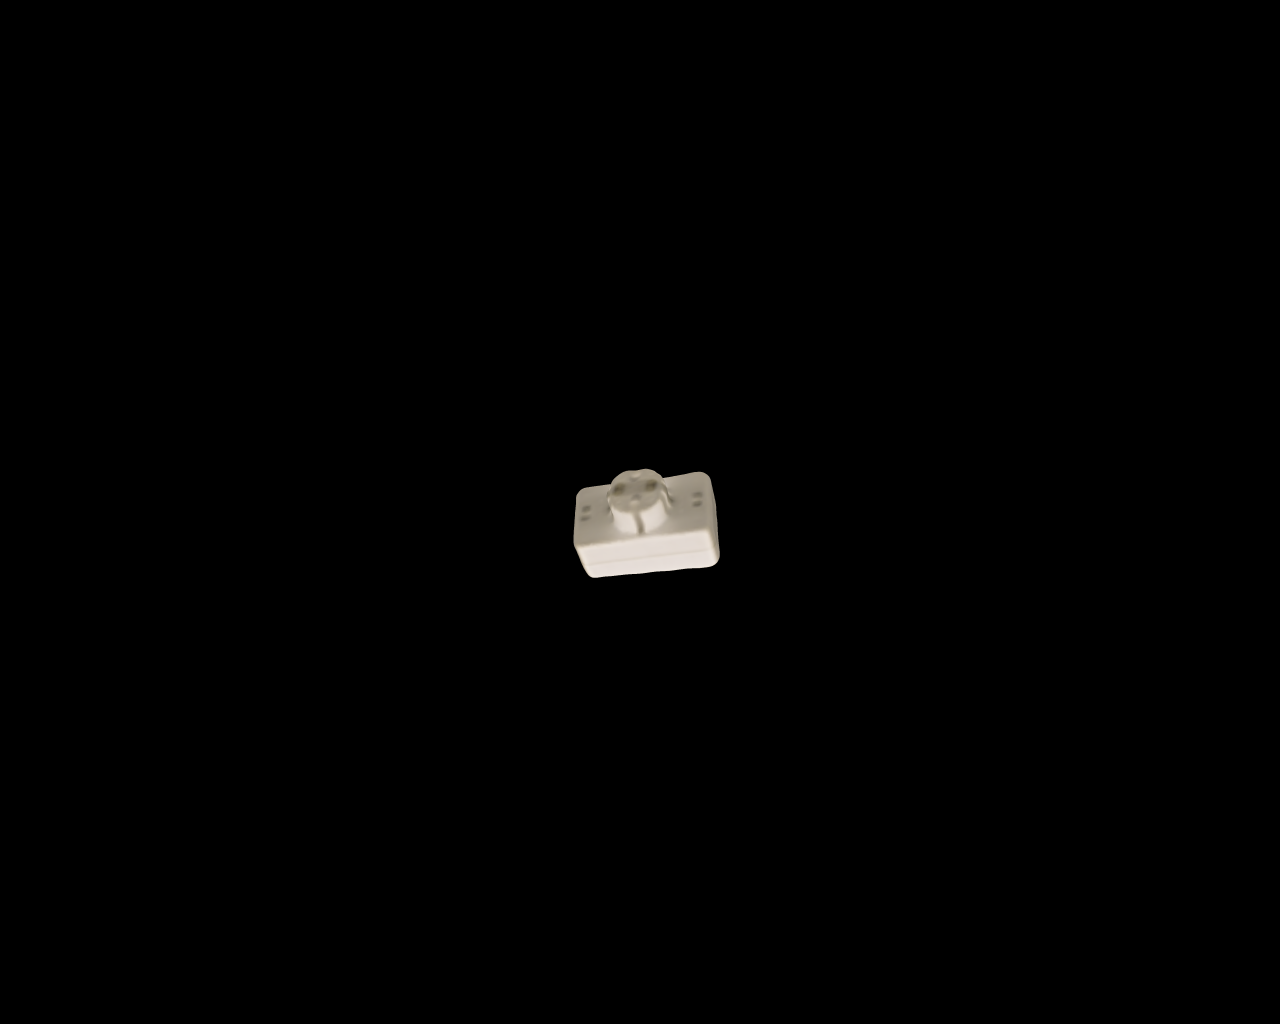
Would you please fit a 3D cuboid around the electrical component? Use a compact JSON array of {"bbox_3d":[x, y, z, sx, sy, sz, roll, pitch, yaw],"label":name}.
[{"bbox_3d":[0.001,-0.003,0.650,0.083,0.047,0.075,-7,-39,9],"label":"electrical component"}]
